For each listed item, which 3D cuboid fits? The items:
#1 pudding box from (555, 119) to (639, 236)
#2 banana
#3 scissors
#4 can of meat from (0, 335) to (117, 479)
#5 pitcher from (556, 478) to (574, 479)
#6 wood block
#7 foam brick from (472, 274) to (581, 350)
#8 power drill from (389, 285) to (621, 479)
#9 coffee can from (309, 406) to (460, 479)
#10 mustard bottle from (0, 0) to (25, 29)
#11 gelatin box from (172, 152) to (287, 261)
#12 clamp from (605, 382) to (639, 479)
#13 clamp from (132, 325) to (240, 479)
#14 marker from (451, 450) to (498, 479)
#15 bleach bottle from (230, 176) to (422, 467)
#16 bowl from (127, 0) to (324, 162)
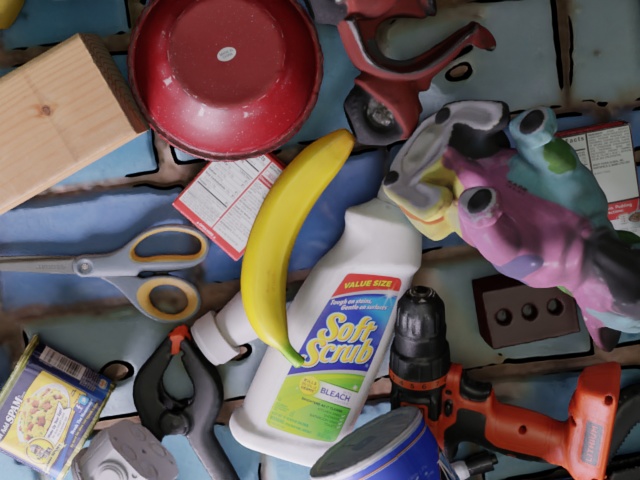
[{"bbox_3d":[0.222,-0.039,0.903,0.090,0.039,0.113,-10,98,3],"label":"pudding box"},{"bbox_3d":[-0.025,0.001,0.871,0.069,0.037,0.198,13,93,4],"label":"banana"},{"bbox_3d":[-0.189,0.039,0.921,0.202,0.016,0.096,-14,101,2],"label":"scissors"},{"bbox_3d":[-0.236,0.147,0.920,0.084,0.057,0.102,30,99,-9],"label":"can of meat"},{"bbox_3d":[0.164,0.314,0.932,0.243,0.149,0.145,-10,116,4],"label":"pitcher"},{"bbox_3d":[-0.252,-0.076,0.861,0.206,0.090,0.091,-29,99,4],"label":"wood block"},{"bbox_3d":[0.174,0.056,0.913,0.078,0.051,0.053,-12,101,1],"label":"foam brick"},{"bbox_3d":[0.148,0.126,0.882,0.188,0.057,0.184,8,125,16],"label":"power drill"},{"bbox_3d":[0.071,0.219,0.853,0.103,0.103,0.140,-31,93,4],"label":"coffee can"},{"bbox_3d":[-0.286,-0.193,0.786,0.096,0.191,0.058,32,98,-6],"label":"mustard bottle"},{"bbox_3d":[-0.068,-0.040,0.901,0.073,0.030,0.089,42,95,-7],"label":"gelatin box"},{"bbox_3d":[0.312,0.142,0.934,0.210,0.036,0.164,-27,98,-3],"label":"clamp"},{"bbox_3d":[-0.134,0.161,0.934,0.120,0.039,0.171,-7,101,-3],"label":"clamp"},{"bbox_3d":[0.101,0.215,0.958,0.121,0.020,0.020,-19,100,2],"label":"marker"},{"bbox_3d":[0.014,0.064,0.905,0.102,0.068,0.251,20,98,-15],"label":"bleach bottle"},{"bbox_3d":[-0.075,-0.145,0.851,0.162,0.055,0.162,0,88,-5],"label":"bowl"}]
